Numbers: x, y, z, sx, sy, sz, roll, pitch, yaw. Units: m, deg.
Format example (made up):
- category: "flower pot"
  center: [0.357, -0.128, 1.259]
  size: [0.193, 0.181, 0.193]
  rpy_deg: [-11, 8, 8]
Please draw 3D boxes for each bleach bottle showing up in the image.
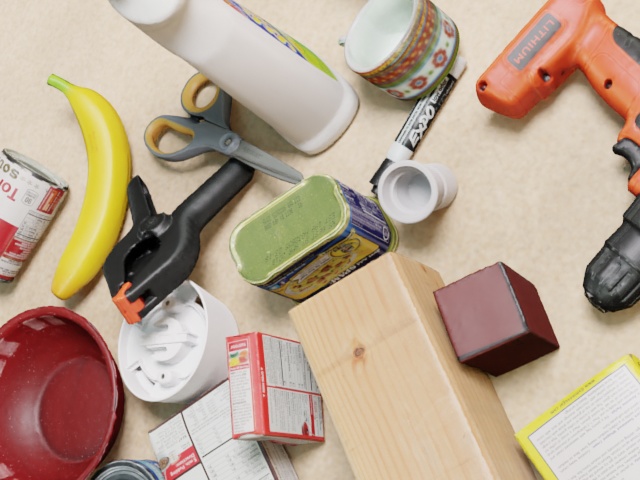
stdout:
- category: "bleach bottle"
  center: [-0.069, -0.142, 0.761]
  size: [0.068, 0.250, 0.103]
  rpy_deg: [-49, 61, 9]

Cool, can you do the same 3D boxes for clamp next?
- category: "clamp"
  center: [-0.114, -0.008, 0.840]
  size: [0.120, 0.039, 0.171]
  rpy_deg: [-20, 38, 23]

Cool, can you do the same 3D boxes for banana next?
- category: "banana"
  center: [-0.197, -0.047, 0.922]
  size: [0.069, 0.037, 0.198]
  rpy_deg: [-4, 81, 4]

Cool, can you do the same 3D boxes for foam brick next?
- category: "foam brick"
  center: [0.119, 0.054, 0.713]
  size: [0.053, 0.078, 0.051]
  rpy_deg: [-27, 66, 18]

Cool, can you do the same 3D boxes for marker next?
- category: "marker"
  center: [0.073, -0.086, 0.806]
  size: [0.020, 0.020, 0.121]
  rpy_deg: [32, 94, 30]

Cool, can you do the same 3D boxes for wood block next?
- category: "wood block"
  center: [0.069, 0.123, 0.715]
  size: [0.091, 0.090, 0.206]
  rpy_deg: [-31, 65, 19]

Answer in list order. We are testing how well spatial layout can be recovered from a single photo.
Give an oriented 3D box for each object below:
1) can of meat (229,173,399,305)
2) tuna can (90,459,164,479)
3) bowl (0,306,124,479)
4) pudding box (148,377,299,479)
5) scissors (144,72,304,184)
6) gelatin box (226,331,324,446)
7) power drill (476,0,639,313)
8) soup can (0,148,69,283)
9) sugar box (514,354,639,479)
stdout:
- category: "can of meat"
  center: [-0.005, 0.001, 0.788]
  size: [0.102, 0.083, 0.057]
  rpy_deg: [-34, 64, 17]
- category: "tuna can"
  center: [-0.148, 0.216, 0.840]
  size: [0.086, 0.033, 0.086]
  rpy_deg: [-7, 74, 26]
- category: "bowl"
  center: [-0.217, 0.138, 0.883]
  size: [0.162, 0.055, 0.162]
  rpy_deg: [-7, 74, 26]
- category: "pudding box"
  center: [-0.071, 0.173, 0.808]
  size: [0.090, 0.039, 0.113]
  rpy_deg: [-35, 66, 16]
- category: "scissors"
  center: [-0.067, -0.093, 0.857]
  size: [0.202, 0.016, 0.096]
  rpy_deg: [9, 69, 42]
- category: "gelatin box"
  center: [-0.032, 0.109, 0.772]
  size: [0.030, 0.089, 0.073]
  rpy_deg: [-14, 71, 27]
- category: "power drill"
  center: [0.195, -0.069, 0.716]
  size: [0.184, 0.057, 0.188]
  rpy_deg: [-48, 64, 6]
- category: "soup can"
  center: [-0.278, -0.022, 0.949]
  size: [0.069, 0.068, 0.102]
  rpy_deg: [34, 94, 30]
- category: "sugar box"
  center: [0.210, 0.166, 0.656]
  size: [0.093, 0.048, 0.176]
  rpy_deg: [-40, 66, 15]
